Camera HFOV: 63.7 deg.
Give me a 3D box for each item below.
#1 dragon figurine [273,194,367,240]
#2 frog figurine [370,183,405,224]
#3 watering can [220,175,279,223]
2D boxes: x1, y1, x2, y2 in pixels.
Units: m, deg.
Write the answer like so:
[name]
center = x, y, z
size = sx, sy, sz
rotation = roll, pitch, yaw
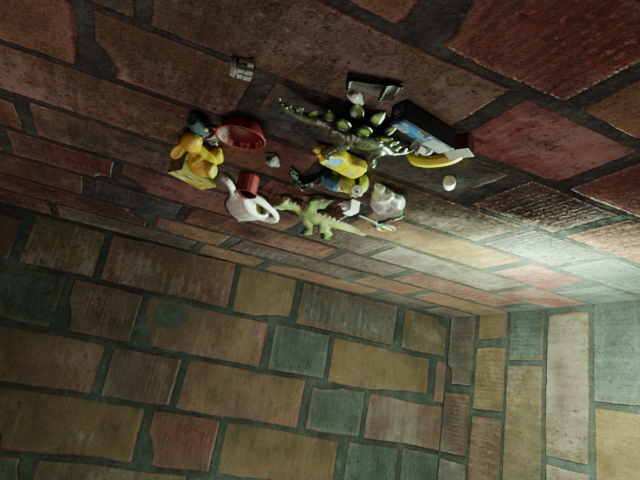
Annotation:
[dragon figurine]
center = 0.007, -0.109, 2.168
size = 0.410, 0.124, 0.238
rotation = 8, 155, 2
[frog figurine]
center = 0.242, -0.153, 1.918
size = 0.137, 0.124, 0.157
rotation = 1, 126, 51
[watering can]
center = -0.329, -0.165, 2.180
size = 0.223, 0.106, 0.343
rotation = -7, 144, 47
